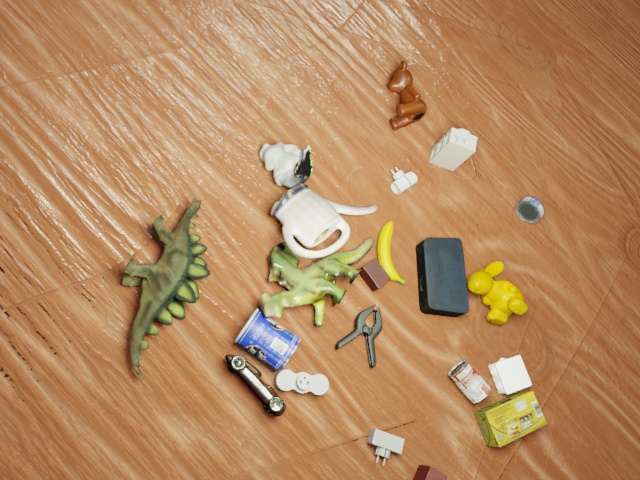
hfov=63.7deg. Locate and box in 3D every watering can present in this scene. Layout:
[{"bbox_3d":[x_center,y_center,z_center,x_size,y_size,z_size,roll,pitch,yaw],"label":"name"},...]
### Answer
[{"bbox_3d":[0.005,-0.075,1.491,0.226,0.102,0.353,43,47,12],"label":"watering can"}]

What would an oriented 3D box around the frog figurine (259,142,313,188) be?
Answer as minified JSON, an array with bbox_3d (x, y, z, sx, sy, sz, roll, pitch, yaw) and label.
[{"bbox_3d":[-0.107,-0.225,1.534,0.160,0.121,0.139,8,74,27],"label":"frog figurine"}]

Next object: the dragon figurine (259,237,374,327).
[{"bbox_3d":[-0.026,0.080,1.431,0.243,0.119,0.419,31,50,5],"label":"dragon figurine"}]
